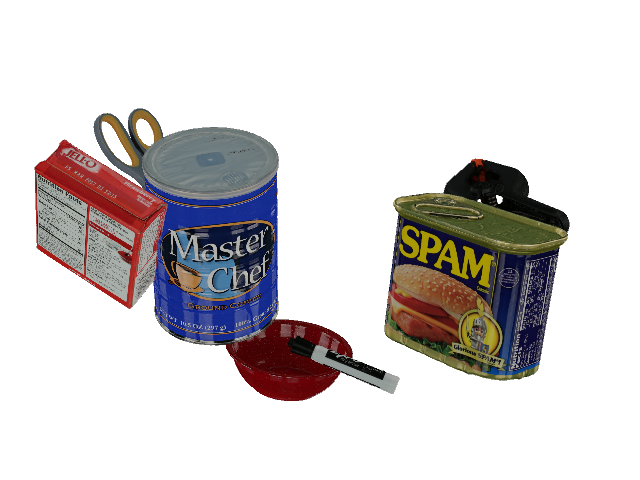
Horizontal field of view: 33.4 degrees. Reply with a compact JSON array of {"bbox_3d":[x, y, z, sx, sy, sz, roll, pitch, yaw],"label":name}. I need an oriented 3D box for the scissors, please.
[{"bbox_3d":[-0.182,-0.067,1.217,0.016,0.201,0.096,-21,21,42],"label":"scissors"}]

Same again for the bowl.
[{"bbox_3d":[-0.041,0.159,1.361,0.162,0.055,0.162,5,21,-2],"label":"bowl"}]

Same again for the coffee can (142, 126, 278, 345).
[{"bbox_3d":[-0.084,-0.004,0.838,0.103,0.140,0.103,1,33,-1],"label":"coffee can"}]

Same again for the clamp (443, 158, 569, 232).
[{"bbox_3d":[0.163,-0.034,0.970,0.120,0.039,0.171,-1,28,12],"label":"clamp"}]

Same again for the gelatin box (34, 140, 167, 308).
[{"bbox_3d":[-0.132,-0.009,0.635,0.073,0.030,0.089,31,-35,8],"label":"gelatin box"}]

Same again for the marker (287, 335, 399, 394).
[{"bbox_3d":[0.023,0.128,1.105,0.121,0.020,0.020,22,3,7],"label":"marker"}]

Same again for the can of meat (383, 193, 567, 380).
[{"bbox_3d":[0.086,0.026,0.623,0.057,0.084,0.102,-11,23,-42],"label":"can of meat"}]
